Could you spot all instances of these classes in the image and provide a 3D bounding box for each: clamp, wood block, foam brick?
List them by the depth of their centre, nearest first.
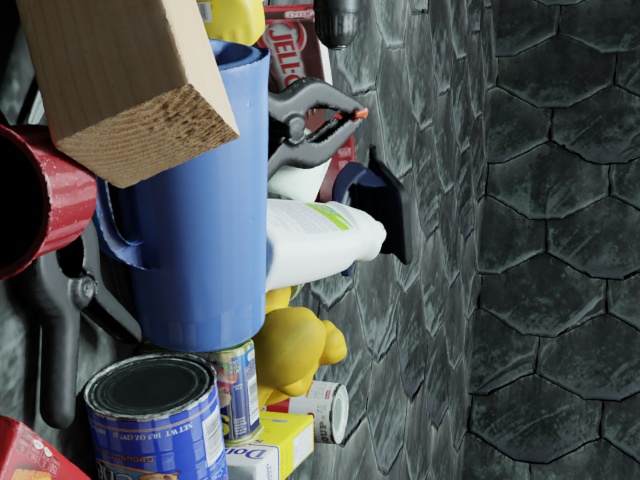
[{"bbox_3d":[-0.132,-0.150,0.667,0.090,0.090,0.206,42,27,-69],"label":"wood block"},{"bbox_3d":[-0.174,0.035,0.766,0.120,0.039,0.171,-53,142,-65],"label":"clamp"},{"bbox_3d":[-0.038,-0.102,1.076,0.209,0.036,0.164,-10,109,-39],"label":"clamp"},{"bbox_3d":[-0.031,-0.149,1.215,0.078,0.051,0.053,-51,140,-64],"label":"foam brick"}]

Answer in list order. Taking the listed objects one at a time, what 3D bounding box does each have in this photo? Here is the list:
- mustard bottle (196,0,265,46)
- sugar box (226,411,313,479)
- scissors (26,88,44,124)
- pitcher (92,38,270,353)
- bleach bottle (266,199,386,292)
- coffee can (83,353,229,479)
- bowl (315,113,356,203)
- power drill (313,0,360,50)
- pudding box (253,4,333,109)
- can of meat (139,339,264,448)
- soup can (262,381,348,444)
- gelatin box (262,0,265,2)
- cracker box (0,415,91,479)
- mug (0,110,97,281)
[{"bbox_3d":[-0.105,-0.252,0.869,0.058,0.096,0.191,-60,148,-54],"label":"mustard bottle"},{"bbox_3d":[-0.075,0.207,1.033,0.176,0.093,0.048,-13,104,-74],"label":"sugar box"},{"bbox_3d":[-0.172,-0.154,0.795,0.096,0.016,0.201,56,39,-64],"label":"scissors"},{"bbox_3d":[-0.110,-0.034,0.852,0.145,0.149,0.243,-104,-168,-68],"label":"pitcher"},{"bbox_3d":[-0.007,0.001,1.067,0.250,0.103,0.068,-3,127,-54],"label":"bleach bottle"},{"bbox_3d":[-0.124,0.174,0.840,0.102,0.103,0.140,-54,142,-63],"label":"coffee can"},{"bbox_3d":[-0.001,-0.076,1.320,0.162,0.055,0.162,2,90,-74],"label":"bowl"},{"bbox_3d":[-0.003,-0.278,1.021,0.188,0.057,0.184,-145,-125,-68],"label":"power drill"},{"bbox_3d":[-0.037,-0.191,1.119,0.039,0.090,0.113,-74,160,-44],"label":"pudding box"},{"bbox_3d":[-0.103,0.127,0.914,0.057,0.102,0.084,-35,123,-70],"label":"can of meat"},{"bbox_3d":[-0.026,0.189,1.181,0.068,0.102,0.068,2,90,-74],"label":"soup can"},{"bbox_3d":[-0.076,-0.277,1.087,0.089,0.030,0.073,-59,149,-60],"label":"gelatin box"},{"bbox_3d":[-0.202,0.231,0.637,0.164,0.072,0.213,67,30,-54],"label":"cracker box"},{"bbox_3d":[-0.190,-0.038,0.636,0.117,0.093,0.081,63,15,-2],"label":"mug"}]
